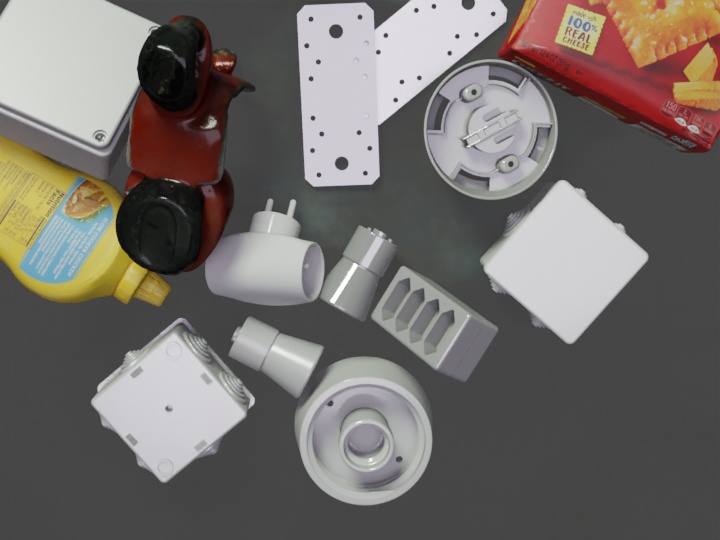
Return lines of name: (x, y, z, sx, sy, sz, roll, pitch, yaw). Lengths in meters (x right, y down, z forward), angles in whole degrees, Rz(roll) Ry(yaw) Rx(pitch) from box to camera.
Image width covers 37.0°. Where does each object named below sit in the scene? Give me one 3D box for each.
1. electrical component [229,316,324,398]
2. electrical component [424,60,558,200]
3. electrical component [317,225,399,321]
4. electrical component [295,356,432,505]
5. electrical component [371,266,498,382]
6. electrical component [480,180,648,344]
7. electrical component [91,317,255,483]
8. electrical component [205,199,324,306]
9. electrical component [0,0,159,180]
electrical component: (-0.066, 0.063, 0.811, 0.065, 0.044, 0.044, 27, 96, -1)
electrical component: (0.093, -0.102, 0.782, 0.099, 0.064, 0.099, 0, 98, -2)
electrical component: (0.000, 0.000, 0.805, 0.044, 0.044, 0.065, 30, 91, -6)
electrical component: (0.004, 0.124, 0.811, 0.108, 0.060, 0.108, 0, 98, -2)
electrical component: (0.066, 0.045, 0.801, 0.076, 0.083, 0.047, 26, 98, -44)
electrical component: (0.150, -0.008, 0.804, 0.100, 0.048, 0.099, 40, 95, -7)
electrical component: (-0.141, 0.099, 0.809, 0.100, 0.048, 0.099, -40, 97, 3)
electrical component: (-0.066, -0.017, 0.794, 0.077, 0.043, 0.079, 4, 67, 20)
electrical component: (-0.204, -0.136, 0.752, 0.109, 0.056, 0.108, 24, 68, -5)
